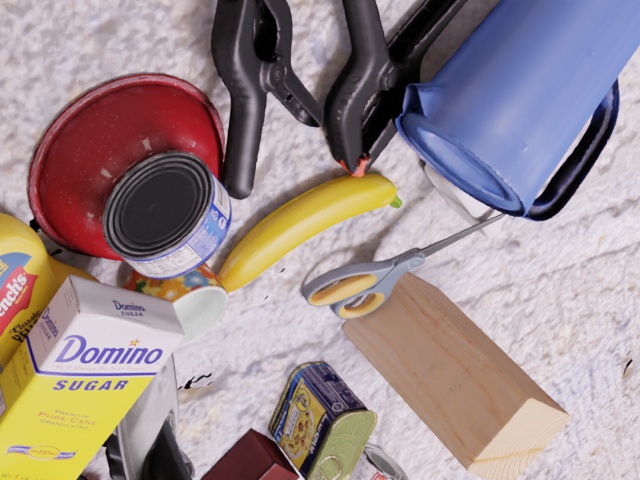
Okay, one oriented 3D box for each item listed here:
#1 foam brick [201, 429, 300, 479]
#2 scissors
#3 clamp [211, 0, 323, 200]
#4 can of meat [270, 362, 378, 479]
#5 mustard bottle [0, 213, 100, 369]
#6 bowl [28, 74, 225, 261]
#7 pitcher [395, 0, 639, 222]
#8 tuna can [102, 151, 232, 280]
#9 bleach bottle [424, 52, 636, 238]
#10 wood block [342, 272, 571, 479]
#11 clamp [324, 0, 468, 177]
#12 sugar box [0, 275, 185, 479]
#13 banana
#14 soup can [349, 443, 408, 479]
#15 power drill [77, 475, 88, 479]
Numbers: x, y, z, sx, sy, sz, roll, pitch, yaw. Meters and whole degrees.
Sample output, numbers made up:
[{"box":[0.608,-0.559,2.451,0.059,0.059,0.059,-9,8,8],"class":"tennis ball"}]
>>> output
[{"box":[-0.071,0.243,1.084,0.078,0.051,0.053,-45,140,2],"class":"foam brick"},{"box":[0.084,0.029,1.007,0.202,0.016,0.096,-18,148,3],"class":"scissors"},{"box":[-0.049,-0.116,0.789,0.120,0.039,0.171,-60,146,-34],"class":"clamp"},{"box":[0.000,0.185,1.066,0.057,0.084,0.102,1,122,-39],"class":"can of meat"},{"box":[-0.235,0.032,0.773,0.096,0.058,0.191,-38,139,2],"class":"mustard bottle"},{"box":[-0.131,-0.040,0.797,0.161,0.055,0.162,-21,134,-24],"class":"bowl"},{"box":[0.191,-0.142,0.893,0.243,0.145,0.149,-52,163,-5],"class":"pitcher"},{"box":[-0.104,-0.016,0.730,0.086,0.086,0.033,-41,140,-3],"class":"tuna can"},{"box":[0.213,-0.123,0.996,0.251,0.068,0.102,-46,140,-1],"class":"bleach bottle"},{"box":[0.126,0.127,1.025,0.090,0.206,0.090,-51,139,9],"class":"wood block"},{"box":[0.046,-0.144,0.859,0.164,0.036,0.210,-7,131,-45],"class":"clamp"},{"box":[-0.187,0.111,0.797,0.093,0.048,0.176,18,121,-40],"class":"sugar box"},{"box":[-0.004,-0.014,0.932,0.197,0.037,0.069,-24,135,-21],"class":"banana"},{"box":[0.043,0.288,1.199,0.102,0.069,0.068,-52,138,9],"class":"soup can"},{"box":[-0.262,0.237,0.908,0.184,0.057,0.187,-43,133,-4],"class":"power drill"}]
